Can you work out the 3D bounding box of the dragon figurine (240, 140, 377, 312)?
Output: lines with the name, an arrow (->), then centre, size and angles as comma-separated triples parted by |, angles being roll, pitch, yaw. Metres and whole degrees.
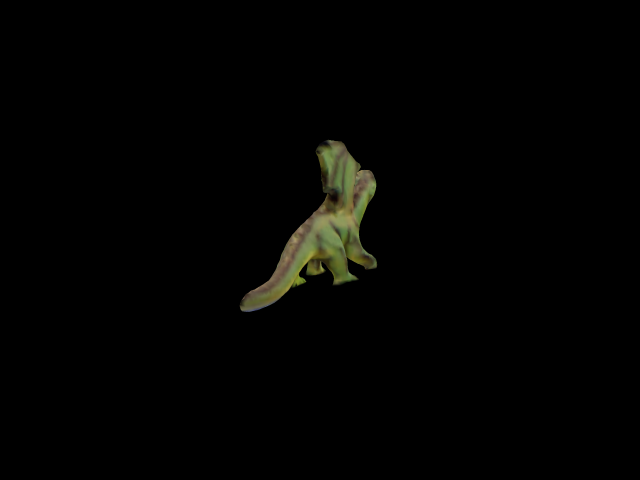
dragon figurine -> 0.003, -0.043, 0.850 | 0.122, 0.241, 0.413 | 4, 10, 27
